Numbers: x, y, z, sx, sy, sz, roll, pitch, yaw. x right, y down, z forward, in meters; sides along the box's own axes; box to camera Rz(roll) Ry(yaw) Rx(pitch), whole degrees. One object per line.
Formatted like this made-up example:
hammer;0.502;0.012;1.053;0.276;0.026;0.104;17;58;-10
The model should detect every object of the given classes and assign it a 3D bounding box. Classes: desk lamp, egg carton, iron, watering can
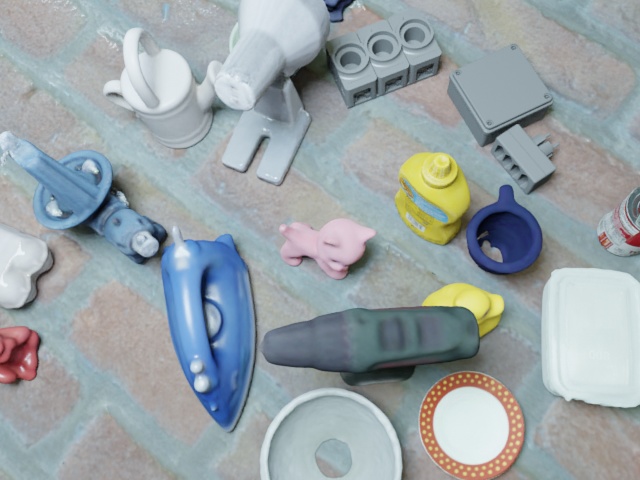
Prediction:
desk lamp;-0.068;-0.211;0.768;0.117;0.213;0.203;20;76;11
egg carton;-0.458;0.030;0.805;0.150;0.069;0.107;19;76;10
iron;-0.146;0.110;0.717;0.118;0.141;0.258;-13;73;1
watering can;-0.214;-0.216;0.792;0.173;0.194;0.101;-24;73;-2

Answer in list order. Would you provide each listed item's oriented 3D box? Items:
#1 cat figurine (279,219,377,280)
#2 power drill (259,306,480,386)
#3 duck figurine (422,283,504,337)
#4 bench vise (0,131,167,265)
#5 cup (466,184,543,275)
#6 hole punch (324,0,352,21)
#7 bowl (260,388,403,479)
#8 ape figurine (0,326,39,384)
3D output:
cat figurine;0.007;0.003;0.749;0.127;0.118;0.067;14;75;9
power drill;0.060;0.124;0.661;0.229;0.208;0.075;-8;73;3
duck figurine;0.182;0.087;0.726;0.104;0.086;0.077;-4;73;4
bench vise;-0.296;-0.063;0.740;0.207;0.220;0.121;17;76;10
cup;0.231;-0.005;0.744;0.091;0.095;0.118;5;74;7
hole punch;0.010;-0.415;0.886;0.108;0.091;0.101;38;80;14
bowl;0.015;0.266;0.692;0.167;0.075;0.167;-1;73;5
ape figurine;-0.417;0.146;0.755;0.076;0.092;0.078;37;80;14
